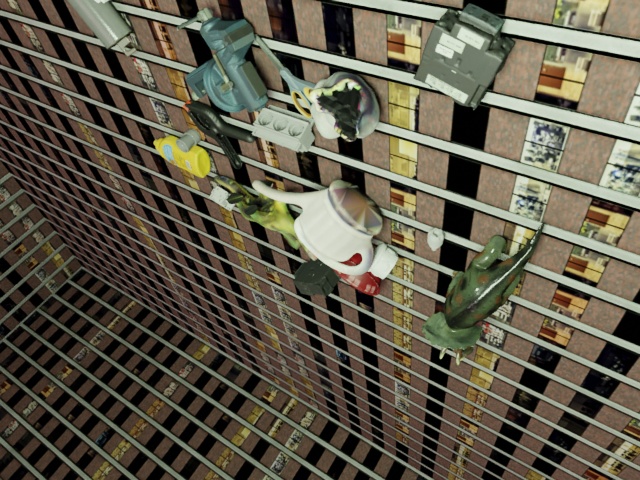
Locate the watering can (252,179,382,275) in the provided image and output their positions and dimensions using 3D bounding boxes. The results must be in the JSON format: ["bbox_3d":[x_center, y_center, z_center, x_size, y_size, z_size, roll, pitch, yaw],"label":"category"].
[{"bbox_3d":[0.004,-0.061,1.203,0.347,0.106,0.220,44,133,-2],"label":"watering can"}]

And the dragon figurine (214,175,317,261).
[{"bbox_3d":[-0.133,-0.053,1.427,0.415,0.123,0.238,32,161,47],"label":"dragon figurine"}]

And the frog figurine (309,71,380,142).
[{"bbox_3d":[0.046,-0.246,0.977,0.137,0.122,0.160,29,-174,0],"label":"frog figurine"}]
